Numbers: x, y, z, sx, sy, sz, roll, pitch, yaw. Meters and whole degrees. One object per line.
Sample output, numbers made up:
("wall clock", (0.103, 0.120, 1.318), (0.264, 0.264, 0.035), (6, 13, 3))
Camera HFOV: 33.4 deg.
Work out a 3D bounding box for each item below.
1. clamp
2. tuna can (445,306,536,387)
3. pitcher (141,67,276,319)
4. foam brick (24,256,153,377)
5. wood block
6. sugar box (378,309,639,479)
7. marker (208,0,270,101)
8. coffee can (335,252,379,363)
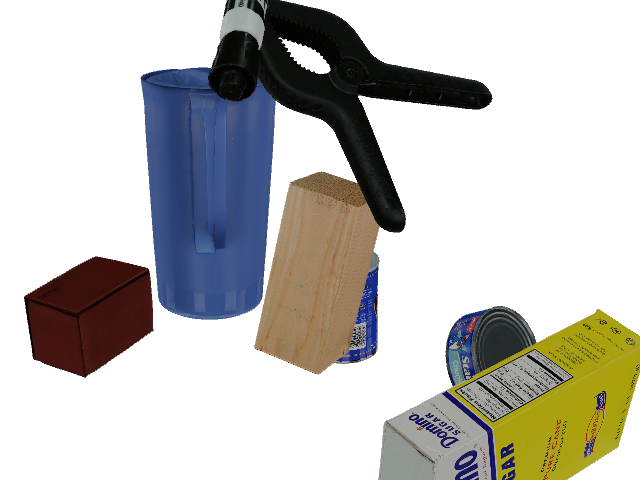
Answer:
("clamp", (0.018, -0.110, 0.816), (0.210, 0.164, 0.036), (31, -33, -4))
("tuna can", (0.143, 0.099, 0.886), (0.085, 0.086, 0.034), (0, -13, -42))
("pitcher", (-0.110, -0.046, 1.059), (0.145, 0.243, 0.148), (16, 22, 39))
("foam brick", (-0.165, 0.052, 0.766), (0.053, 0.051, 0.078), (13, 29, 29))
("wood block", (-0.001, 0.035, 1.240), (0.090, 0.206, 0.090), (20, 20, 20))
("sugar box", (0.113, 0.115, 0.624), (0.175, 0.093, 0.048), (-24, 42, -33))
("marker", (-0.030, -0.100, 0.441), (0.020, 0.121, 0.020), (3, -42, 2))
("coffee can", (0.032, 0.090, 1.519), (0.103, 0.140, 0.103), (-1, 21, 0))
